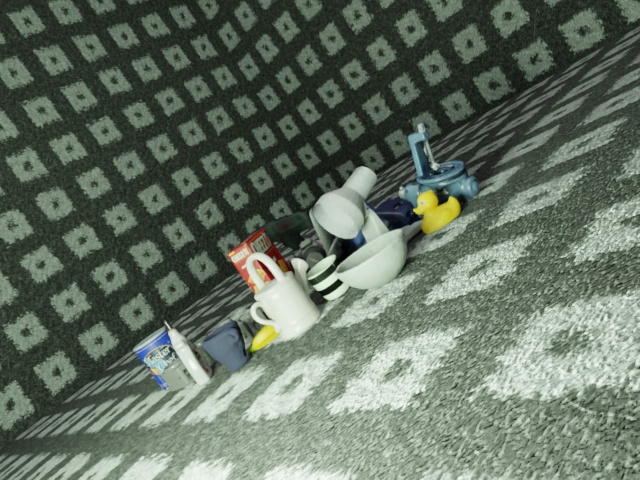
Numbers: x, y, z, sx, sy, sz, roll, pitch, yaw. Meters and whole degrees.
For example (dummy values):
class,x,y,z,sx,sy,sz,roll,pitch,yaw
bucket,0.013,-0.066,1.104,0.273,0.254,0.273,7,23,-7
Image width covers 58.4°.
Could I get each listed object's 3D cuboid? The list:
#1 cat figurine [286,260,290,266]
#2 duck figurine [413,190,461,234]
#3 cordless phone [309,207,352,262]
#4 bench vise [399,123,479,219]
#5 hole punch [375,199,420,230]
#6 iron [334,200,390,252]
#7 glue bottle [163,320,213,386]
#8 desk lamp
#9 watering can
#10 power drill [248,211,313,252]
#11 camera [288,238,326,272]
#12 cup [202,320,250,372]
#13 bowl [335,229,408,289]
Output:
class,x,y,z,sx,sy,sz,roll,pitch,yaw
cat figurine,-0.125,0.118,1.686,0.128,0.118,0.067,-35,7,-8
duck figurine,0.264,-0.076,1.319,0.104,0.086,0.077,-33,7,4
cordless phone,0.014,0.005,1.522,0.094,0.185,0.147,-32,7,12
bench vise,0.257,-0.164,1.410,0.207,0.220,0.122,-30,8,31
hole punch,0.215,-0.074,1.531,0.101,0.091,0.109,-28,9,41
iron,0.115,-0.058,1.684,0.118,0.141,0.259,-29,8,37
glue bottle,-0.315,0.259,1.341,0.037,0.173,0.078,-35,7,-5
desk lamp,0.112,-0.058,1.373,0.204,0.213,0.117,-38,8,-30
watering can,-0.088,0.106,1.245,0.100,0.194,0.173,-30,8,31
power drill,-0.102,0.015,1.924,0.229,0.208,0.075,-32,7,13
camera,-0.035,0.057,1.767,0.143,0.101,0.137,-34,7,2
cup,-0.190,0.235,1.249,0.092,0.095,0.117,-39,8,-38
bowl,0.117,0.051,1.168,0.167,0.075,0.167,-33,7,5
